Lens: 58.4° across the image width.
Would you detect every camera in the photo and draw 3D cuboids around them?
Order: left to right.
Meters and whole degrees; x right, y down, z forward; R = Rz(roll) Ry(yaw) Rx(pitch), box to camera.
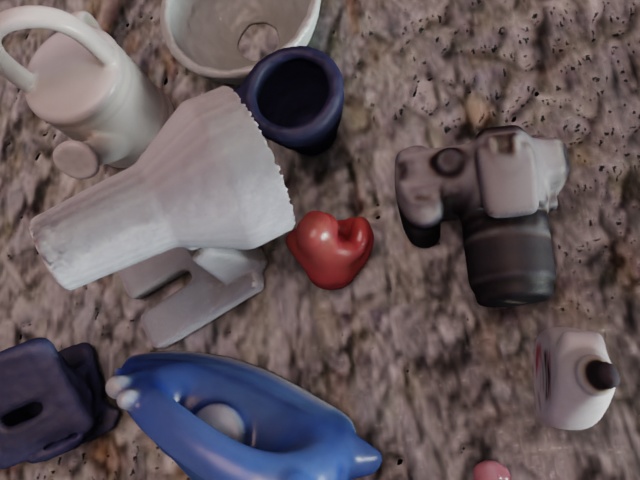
[{"bbox_3d":[0.137,-0.015,0.476,0.143,0.101,0.137,-6,74,10],"label":"camera"}]

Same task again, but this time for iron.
[{"bbox_3d":[-0.088,0.154,0.457,0.257,0.142,0.119,24,82,17],"label":"iron"}]

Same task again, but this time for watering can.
[{"bbox_3d":[-0.220,-0.142,0.535,0.101,0.194,0.172,-34,71,2],"label":"watering can"}]

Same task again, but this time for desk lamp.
[{"bbox_3d":[-0.110,-0.005,0.466,0.203,0.214,0.118,-33,71,2],"label":"desk lamp"}]

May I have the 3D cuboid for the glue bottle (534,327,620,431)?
[{"bbox_3d":[0.179,0.095,0.399,0.037,0.173,0.078,-3,75,12],"label":"glue bottle"}]

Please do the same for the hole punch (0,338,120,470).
[{"bbox_3d":[-0.258,0.149,0.520,0.108,0.091,0.101,-25,72,5],"label":"hole punch"}]

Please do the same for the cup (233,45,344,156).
[{"bbox_3d":[-0.029,-0.117,0.541,0.117,0.095,0.092,-4,74,11],"label":"cup"}]

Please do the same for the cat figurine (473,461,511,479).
[{"bbox_3d":[0.155,0.219,0.401,0.127,0.118,0.067,31,84,18],"label":"cat figurine"}]

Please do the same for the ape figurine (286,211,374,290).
[{"bbox_3d":[0.005,0.002,0.504,0.077,0.092,0.076,10,78,14],"label":"ape figurine"}]

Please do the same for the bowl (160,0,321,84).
[{"bbox_3d":[-0.073,-0.226,0.590,0.167,0.075,0.167,-3,75,11],"label":"bowl"}]
